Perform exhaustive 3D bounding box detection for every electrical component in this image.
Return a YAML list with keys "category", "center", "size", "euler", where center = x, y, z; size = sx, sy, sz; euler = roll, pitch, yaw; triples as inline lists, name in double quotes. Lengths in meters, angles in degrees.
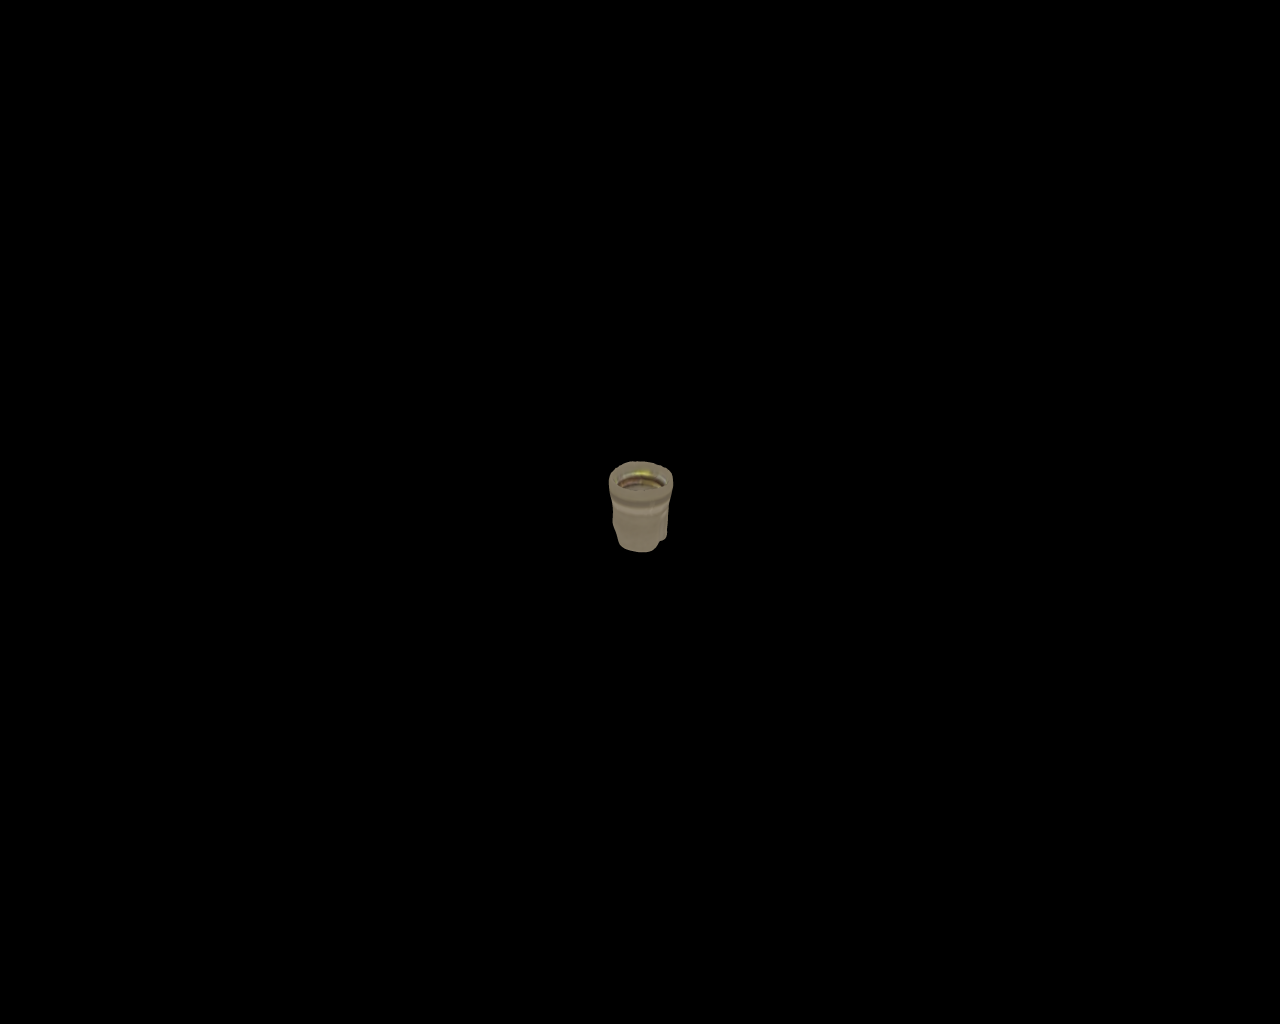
- category: "electrical component"
  center: [0.001, -0.003, 0.650]
  size: [0.040, 0.046, 0.040]
  euler: [0, 29, 0]
